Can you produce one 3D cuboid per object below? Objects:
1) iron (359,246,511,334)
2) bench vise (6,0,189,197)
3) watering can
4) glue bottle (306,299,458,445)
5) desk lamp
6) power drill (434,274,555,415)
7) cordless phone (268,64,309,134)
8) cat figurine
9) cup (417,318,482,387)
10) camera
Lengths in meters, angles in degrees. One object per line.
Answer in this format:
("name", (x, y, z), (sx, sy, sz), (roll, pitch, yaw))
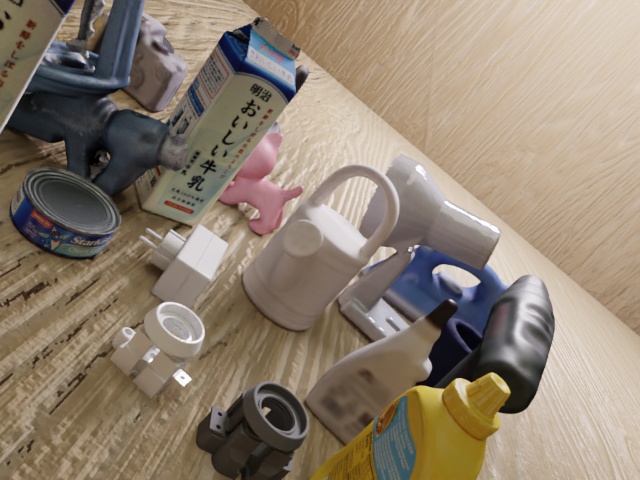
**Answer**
("iron", (0.204, 0.069, 0.925), (0.259, 0.141, 0.118), (32, 22, -23))
("bench vise", (-0.205, -0.166, 0.559), (0.208, 0.219, 0.121), (31, 22, -26))
("watering can", (0.007, 0.004, 0.629), (0.101, 0.194, 0.173), (38, 20, -8))
("glue bottle", (0.066, 0.117, 0.531), (0.078, 0.173, 0.037), (44, 20, 8))
("desk lamp", (0.119, 0.023, 0.761), (0.203, 0.213, 0.118), (43, 20, 6))
("power drill", (0.168, 0.138, 0.621), (0.075, 0.208, 0.230), (42, 20, 4))
("cordless phone", (-0.087, -0.192, 0.876), (0.094, 0.185, 0.147), (35, 21, -16))
("cat figurine", (-0.080, -0.089, 0.774), (0.128, 0.117, 0.067), (41, 20, -1))
("cup", (0.168, 0.168, 0.724), (0.092, 0.095, 0.117), (36, 20, -12))
("camera", (-0.259, -0.283, 0.875), (0.143, 0.100, 0.137), (40, 20, -3))
